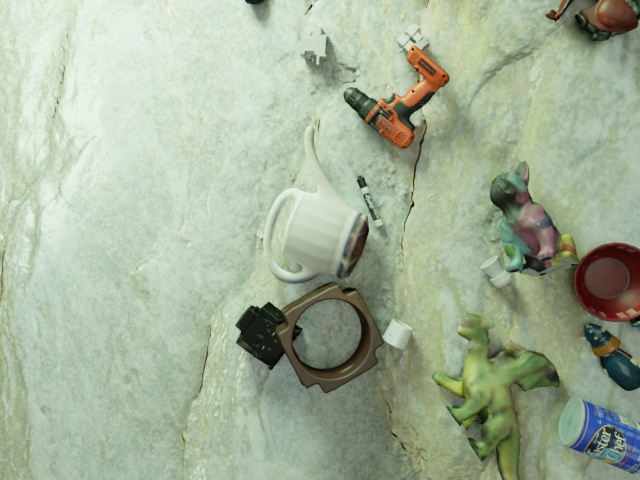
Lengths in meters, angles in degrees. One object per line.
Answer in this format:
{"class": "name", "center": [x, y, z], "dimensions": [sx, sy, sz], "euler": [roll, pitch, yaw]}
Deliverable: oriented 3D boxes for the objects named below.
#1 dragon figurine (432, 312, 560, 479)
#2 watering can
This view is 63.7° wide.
{"class": "dragon figurine", "center": [0.399, 0.336, 1.089], "dimensions": [0.242, 0.411, 0.122], "euler": [-35, -2, 2]}
{"class": "watering can", "center": [0.003, -0.057, 1.128], "dimensions": [0.225, 0.345, 0.104], "euler": [20, 7, 7]}
